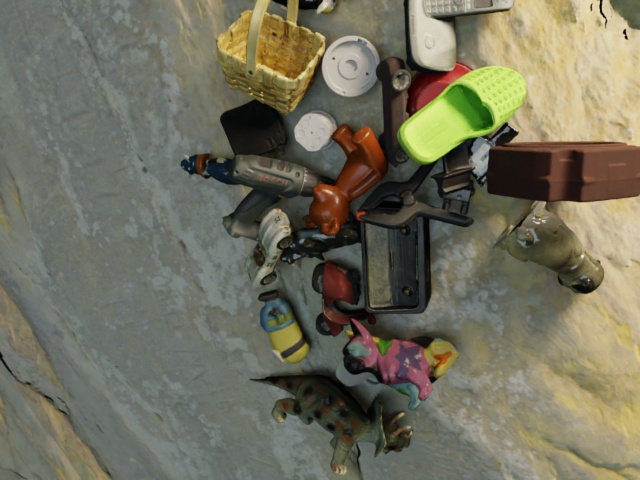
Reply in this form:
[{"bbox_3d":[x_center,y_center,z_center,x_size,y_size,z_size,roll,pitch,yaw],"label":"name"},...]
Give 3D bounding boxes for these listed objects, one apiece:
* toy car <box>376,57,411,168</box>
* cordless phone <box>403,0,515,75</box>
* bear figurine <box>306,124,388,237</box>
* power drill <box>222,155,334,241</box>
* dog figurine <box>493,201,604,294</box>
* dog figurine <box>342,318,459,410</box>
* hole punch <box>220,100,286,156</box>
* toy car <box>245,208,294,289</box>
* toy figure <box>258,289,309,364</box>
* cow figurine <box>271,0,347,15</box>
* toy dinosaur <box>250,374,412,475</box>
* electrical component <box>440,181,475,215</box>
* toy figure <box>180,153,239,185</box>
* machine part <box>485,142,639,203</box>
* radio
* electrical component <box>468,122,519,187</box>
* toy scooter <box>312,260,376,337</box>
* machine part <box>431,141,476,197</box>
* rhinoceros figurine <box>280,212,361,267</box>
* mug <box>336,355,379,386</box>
[{"bbox_3d":[0.141,-0.234,0.995,0.053,0.089,0.201,-14,120,-11],"label":"toy car"},{"bbox_3d":[0.240,-0.366,0.926,0.184,0.088,0.146,-3,89,13],"label":"cordless phone"},{"bbox_3d":[0.036,-0.112,1.039,0.196,0.120,0.131,-43,119,-7],"label":"bear figurine"},{"bbox_3d":[-0.099,-0.078,1.131,0.232,0.086,0.207,18,135,-24],"label":"power drill"},{"bbox_3d":[0.423,0.030,0.951,0.191,0.172,0.121,44,127,10],"label":"dog figurine"},{"bbox_3d":[0.154,0.233,1.124,0.219,0.191,0.108,40,155,12],"label":"dog figurine"},{"bbox_3d":[-0.138,-0.229,1.127,0.116,0.092,0.142,-22,97,-4],"label":"hole punch"},{"bbox_3d":[-0.109,0.021,1.122,0.074,0.056,0.201,62,141,34],"label":"toy car"},{"bbox_3d":[-0.086,0.203,1.243,0.089,0.082,0.180,-12,101,25],"label":"toy figure"},{"bbox_3d":[-0.025,-0.464,1.006,0.167,0.068,0.098,30,121,12],"label":"cow figurine"},{"bbox_3d":[0.022,0.388,1.249,0.405,0.131,0.192,34,103,12],"label":"toy dinosaur"},{"bbox_3d":[0.268,-0.098,1.043,0.063,0.021,0.093,11,109,16],"label":"electrical component"},{"bbox_3d":[-0.238,-0.158,1.193,0.155,0.058,0.064,16,106,20],"label":"toy figure"},{"bbox_3d":[0.392,-0.116,0.874,0.201,0.202,0.087,-7,101,-24],"label":"machine part"},{"bbox_3d":[0.157,0.036,1.100,0.131,0.073,0.229,1,108,20],"label":"radio"},{"bbox_3d":[0.312,-0.165,0.990,0.075,0.048,0.119,38,116,5],"label":"electrical component"},{"bbox_3d":[0.055,0.132,1.170,0.135,0.075,0.183,4,112,19],"label":"toy scooter"},{"bbox_3d":[0.236,-0.150,0.960,0.084,0.039,0.138,-12,105,-18],"label":"machine part"},{"bbox_3d":[-0.002,-0.003,1.134,0.190,0.112,0.073,-18,67,11],"label":"rhinoceros figurine"},{"bbox_3d":[0.093,0.287,1.210,0.109,0.081,0.107,38,128,-2],"label":"mug"}]
